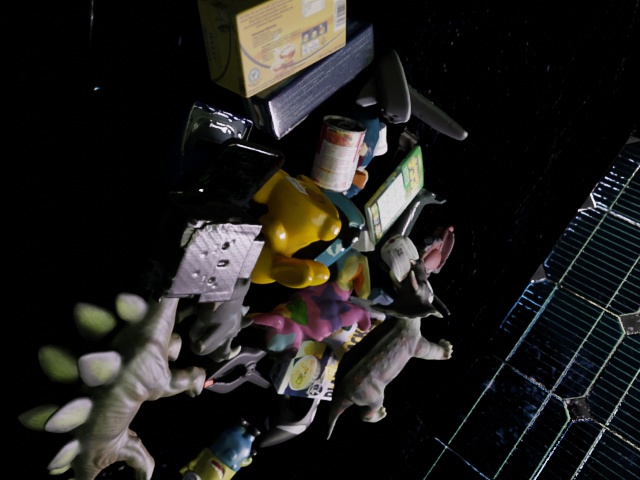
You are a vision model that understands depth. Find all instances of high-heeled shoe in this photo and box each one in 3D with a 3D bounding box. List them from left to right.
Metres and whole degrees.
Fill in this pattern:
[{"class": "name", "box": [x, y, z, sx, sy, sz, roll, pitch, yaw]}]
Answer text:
[{"class": "high-heeled shoe", "box": [-0.048, 0.326, 1.154, 0.249, 0.086, 0.145, -41, 143, -33]}]

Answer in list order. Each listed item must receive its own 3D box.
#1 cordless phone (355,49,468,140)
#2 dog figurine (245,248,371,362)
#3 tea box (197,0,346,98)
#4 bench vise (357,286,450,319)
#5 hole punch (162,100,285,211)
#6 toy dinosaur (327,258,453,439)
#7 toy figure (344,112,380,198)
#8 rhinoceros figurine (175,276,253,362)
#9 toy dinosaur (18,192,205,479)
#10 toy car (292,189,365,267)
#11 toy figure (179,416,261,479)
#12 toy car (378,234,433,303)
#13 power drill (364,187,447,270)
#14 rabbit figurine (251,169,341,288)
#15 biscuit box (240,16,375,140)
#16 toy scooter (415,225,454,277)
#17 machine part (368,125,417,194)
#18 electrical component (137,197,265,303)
[{"class": "cordless phone", "box": [0.148, -0.199, 0.809, 0.088, 0.184, 0.146, -57, -175, 12]}, {"class": "dog figurine", "box": [-0.027, 0.106, 0.919, 0.219, 0.108, 0.191, -1, 87, -26]}, {"class": "tea box", "box": [-0.048, -0.246, 0.616, 0.169, 0.068, 0.098, -36, 144, -31]}, {"class": "bench vise", "box": [0.150, 0.153, 1.211, 0.224, 0.129, 0.240, -34, 147, 8]}, {"class": "hole punch", "box": [-0.124, -0.096, 0.647, 0.116, 0.092, 0.142, -46, 158, 21]}, {"class": "toy dinosaur", "box": [0.103, 0.224, 1.003, 0.404, 0.131, 0.192, -51, 130, 3]}, {"class": "toy figure", "box": [0.061, -0.133, 0.891, 0.064, 0.058, 0.154, -43, 149, -54]}, {"class": "rhinoceros figurine", "box": [-0.151, 0.109, 0.795, 0.112, 0.073, 0.190, -25, 144, -43]}, {"class": "toy dinosaur", "box": [-0.246, 0.164, 0.682, 0.198, 0.105, 0.471, 28, 83, -56]}, {"class": "toy car", "box": [-0.002, -0.003, 0.888, 0.161, 0.109, 0.103, -48, 169, 3]}, {"class": "toy figure", "box": [-0.190, 0.430, 1.038, 0.180, 0.082, 0.089, -49, 147, -19]}, {"class": "toy car", "box": [0.180, 0.079, 1.103, 0.073, 0.056, 0.201, -39, 122, -20]}, {"class": "power drill", "box": [0.186, -0.022, 1.179, 0.207, 0.086, 0.232, -55, 148, 12]}, {"class": "rabbit figurine", "box": [-0.051, 0.003, 0.794, 0.173, 0.162, 0.122, -46, 166, 15]}, {"class": "biscuit box", "box": [-0.011, -0.219, 0.706, 0.203, 0.059, 0.062, -43, 146, -23]}, {"class": "toy scooter", "box": [0.291, 0.023, 1.370, 0.184, 0.075, 0.135, -2, 120, -59]}, {"class": "machine part", "box": [0.141, -0.145, 1.026, 0.138, 0.039, 0.084, -62, 155, 5]}, {"class": "electrical component", "box": [-0.131, 0.014, 0.636, 0.134, 0.058, 0.114, 2, 121, -50]}]
